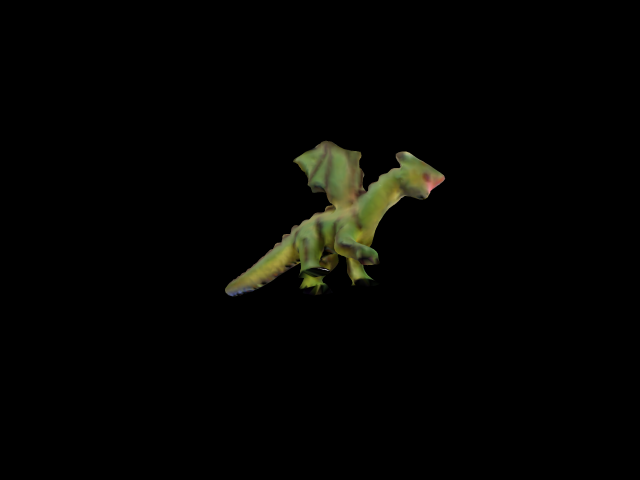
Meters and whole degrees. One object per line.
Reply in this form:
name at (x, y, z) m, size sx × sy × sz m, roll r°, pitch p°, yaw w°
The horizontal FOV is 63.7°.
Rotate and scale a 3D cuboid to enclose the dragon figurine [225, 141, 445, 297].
dragon figurine at (0.003, -0.043, 0.850) m, size 0.408 × 0.247 × 0.121 m, roll -10°, pitch -22°, yaw 27°
